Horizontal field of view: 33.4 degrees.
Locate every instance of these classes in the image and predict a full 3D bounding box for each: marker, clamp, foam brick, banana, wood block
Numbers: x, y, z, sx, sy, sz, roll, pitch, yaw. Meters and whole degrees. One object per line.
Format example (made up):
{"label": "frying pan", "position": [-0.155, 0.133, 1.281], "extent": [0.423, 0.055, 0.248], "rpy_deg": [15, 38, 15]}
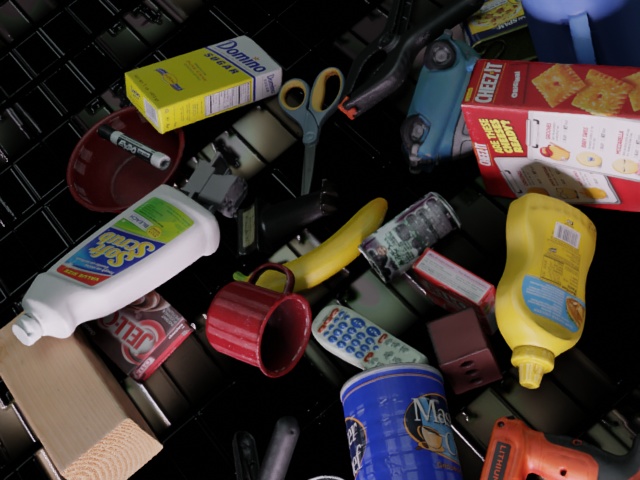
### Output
{"label": "marker", "position": [-0.230, -0.115, 1.307], "extent": [0.121, 0.020, 0.020], "rpy_deg": [28, 73, 32]}
{"label": "clamp", "position": [0.099, -0.234, 1.286], "extent": [0.210, 0.036, 0.165], "rpy_deg": [-56, 34, -6]}
{"label": "foam brick", "position": [0.143, 0.111, 1.059], "extent": [0.053, 0.078, 0.051], "rpy_deg": [-22, 55, 9]}
{"label": "banana", "position": [-0.005, 0.017, 1.198], "extent": [0.198, 0.037, 0.070], "rpy_deg": [-26, 56, 4]}
{"label": "wood block", "position": [-0.273, 0.171, 1.174], "extent": [0.091, 0.090, 0.206], "rpy_deg": [-40, 54, -6]}
{"label": "clamp", "position": [-0.056, 0.254, 1.041], "extent": [0.039, 0.120, 0.171], "rpy_deg": [11, 60, -21]}

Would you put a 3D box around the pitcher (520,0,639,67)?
{"label": "pitcher", "position": [0.277, -0.239, 1.120], "extent": [0.145, 0.242, 0.149], "rpy_deg": [-46, 50, -6]}

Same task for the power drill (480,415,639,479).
{"label": "power drill", "position": [0.237, 0.240, 0.957], "extent": [0.188, 0.057, 0.184], "rpy_deg": [7, 59, 22]}

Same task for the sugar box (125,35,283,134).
{"label": "sugar box", "position": [-0.144, -0.198, 1.339], "extent": [0.176, 0.048, 0.093], "rpy_deg": [-25, 51, -24]}

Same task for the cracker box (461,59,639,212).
{"label": "cracker box", "position": [0.268, -0.106, 1.091], "extent": [0.214, 0.164, 0.072], "rpy_deg": [8, 61, 25]}

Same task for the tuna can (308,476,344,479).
{"label": "tuna can", "position": [0.007, 0.275, 1.036], "extent": [0.086, 0.033, 0.086], "rpy_deg": [-10, 57, 15]}

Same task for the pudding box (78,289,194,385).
{"label": "pudding box", "position": [-0.214, 0.098, 1.226], "extent": [0.090, 0.039, 0.114], "rpy_deg": [-46, 55, -10]}

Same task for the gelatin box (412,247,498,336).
{"label": "gelatin box", "position": [0.143, 0.054, 1.096], "extent": [0.089, 0.073, 0.030], "rpy_deg": [31, 75, 33]}

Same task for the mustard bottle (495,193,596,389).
{"label": "mustard bottle", "position": [0.220, 0.055, 1.057], "extent": [0.058, 0.096, 0.191], "rpy_deg": [-28, 42, 54]}

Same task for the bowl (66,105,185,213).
{"label": "bowl", "position": [-0.234, -0.090, 1.340], "extent": [0.162, 0.055, 0.162], "rpy_deg": [-10, 57, 15]}

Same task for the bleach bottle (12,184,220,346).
{"label": "bleach bottle", "position": [-0.232, 0.037, 1.193], "extent": [0.103, 0.068, 0.250], "rpy_deg": [33, 52, 21]}

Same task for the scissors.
{"label": "scissors", "position": [-0.026, -0.130, 1.310], "extent": [0.096, 0.016, 0.201], "rpy_deg": [8, 63, 27]}

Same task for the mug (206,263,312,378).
{"label": "mug", "position": [-0.064, 0.080, 1.146], "extent": [0.082, 0.093, 0.117], "rpy_deg": [16, 87, 34]}

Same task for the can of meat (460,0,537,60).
{"label": "can of meat", "position": [0.218, -0.255, 1.268], "extent": [0.102, 0.057, 0.084], "rpy_deg": [-18, 53, 9]}

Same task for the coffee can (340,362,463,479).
{"label": "coffee can", "position": [0.079, 0.201, 1.012], "extent": [0.103, 0.102, 0.140], "rpy_deg": [-16, 56, 11]}
